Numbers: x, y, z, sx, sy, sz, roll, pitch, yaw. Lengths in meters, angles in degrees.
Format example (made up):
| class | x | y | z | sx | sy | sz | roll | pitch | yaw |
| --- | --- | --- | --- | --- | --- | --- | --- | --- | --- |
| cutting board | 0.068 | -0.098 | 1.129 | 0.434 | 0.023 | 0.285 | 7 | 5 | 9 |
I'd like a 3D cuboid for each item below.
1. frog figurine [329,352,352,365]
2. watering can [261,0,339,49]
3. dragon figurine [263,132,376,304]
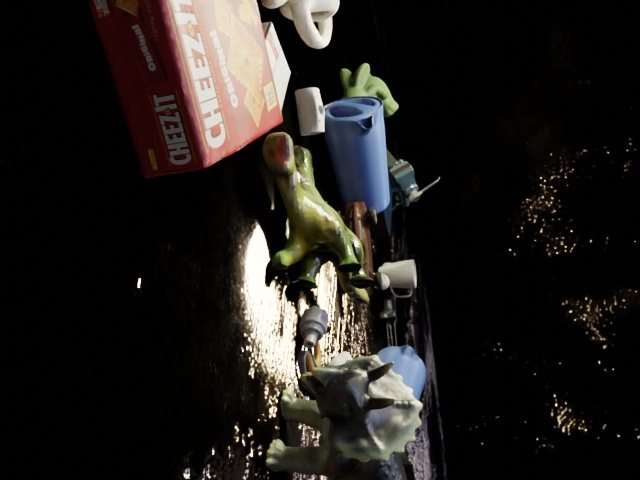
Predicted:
| class | x | y | z | sx | sy | sz | roll | pitch | yaw |
| --- | --- | --- | --- | --- | --- | --- | --- | --- | --- |
| frog figurine | 0.059 | 0.287 | 0.920 | 0.158 | 0.120 | 0.140 | 41 | 39 | -11 |
| watering can | -0.035 | -0.433 | 0.829 | 0.351 | 0.104 | 0.223 | -38 | 119 | -73 |
| dragon figurine | 0.003 | -0.041 | 0.824 | 0.405 | 0.122 | 0.247 | 48 | 30 | -66 |
